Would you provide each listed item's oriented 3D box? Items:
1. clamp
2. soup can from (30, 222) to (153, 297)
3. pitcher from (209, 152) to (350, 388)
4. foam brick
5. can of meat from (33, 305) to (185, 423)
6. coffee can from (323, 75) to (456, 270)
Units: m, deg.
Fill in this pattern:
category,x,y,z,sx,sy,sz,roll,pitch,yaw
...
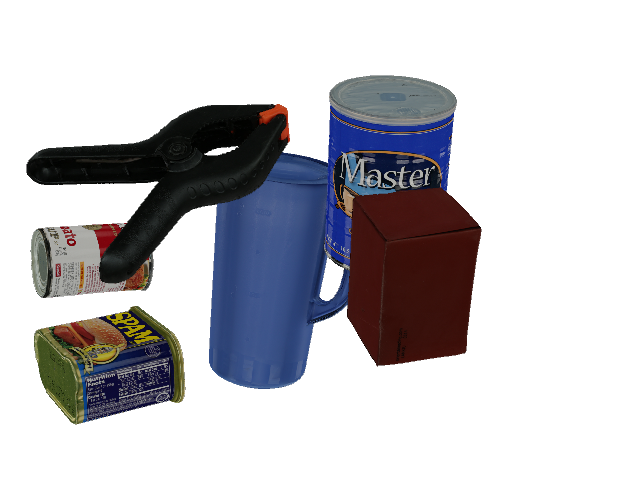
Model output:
category,x,y,z,sx,sy,sz,roll,pitch,yaw
clamp,-0.101,-0.049,0.691,0.171,0.039,0.120,-33,61,-29
soup can,-0.220,0.019,1.026,0.102,0.068,0.069,-4,2,-28
pitcher,-0.045,0.033,1.142,0.144,0.243,0.149,0,19,-24
foam brick,0.047,0.018,0.558,0.053,0.078,0.051,-6,31,-16
can of meat,-0.163,0.094,0.816,0.083,0.057,0.102,-11,20,-30
coffee can,0.056,-0.055,0.889,0.103,0.140,0.103,2,27,-1
